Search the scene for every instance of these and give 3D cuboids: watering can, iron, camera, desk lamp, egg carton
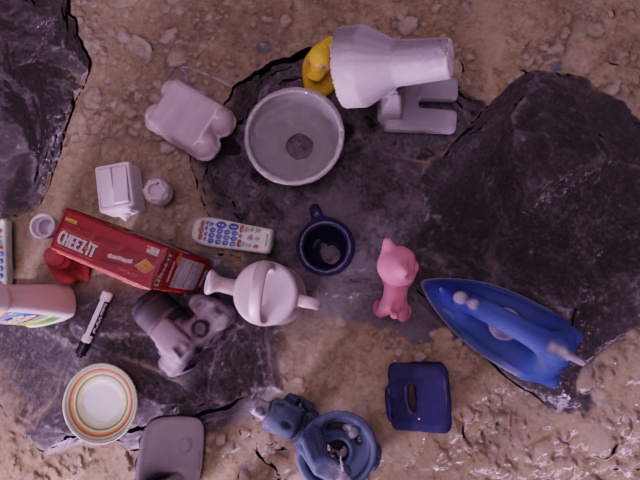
[{"bbox_3d":[-0.089,0.083,0.877,0.172,0.194,0.101,-11,82,4],"label":"watering can"},{"bbox_3d":[0.272,0.124,0.866,0.258,0.141,0.119,28,86,8],"label":"iron"},{"bbox_3d":[-0.232,0.132,0.932,0.136,0.101,0.143,42,88,9],"label":"camera"},{"bbox_3d":[0.123,-0.250,0.890,0.203,0.213,0.118,3,83,6],"label":"desk lamp"},{"bbox_3d":[-0.223,-0.208,0.989,0.150,0.069,0.107,31,87,8],"label":"egg carton"}]

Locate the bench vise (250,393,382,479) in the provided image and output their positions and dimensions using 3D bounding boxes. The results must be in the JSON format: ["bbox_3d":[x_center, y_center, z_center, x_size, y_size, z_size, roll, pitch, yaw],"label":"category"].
[{"bbox_3d":[-0.013,0.305,0.830,0.207,0.220,0.121,8,84,7],"label":"bench vise"}]

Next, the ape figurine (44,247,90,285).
[{"bbox_3d":[-0.432,0.033,0.967,0.076,0.092,0.078,36,87,9],"label":"ape figurine"}]

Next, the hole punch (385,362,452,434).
[{"bbox_3d":[0.151,0.244,0.887,0.101,0.091,0.109,-3,82,5],"label":"hole punch"}]

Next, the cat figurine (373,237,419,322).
[{"bbox_3d":[0.120,0.064,0.899,0.067,0.118,0.128,5,83,6],"label":"cat figurine"}]

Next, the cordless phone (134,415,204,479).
[{"bbox_3d":[-0.246,0.348,0.863,0.094,0.185,0.148,2,83,6],"label":"cordless phone"}]

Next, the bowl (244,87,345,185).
[{"bbox_3d":[-0.039,-0.166,0.965,0.167,0.075,0.167,-1,83,5],"label":"bowl"}]

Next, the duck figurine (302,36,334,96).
[{"bbox_3d":[0.005,-0.305,0.972,0.077,0.086,0.105,22,85,8],"label":"duck figurine"}]

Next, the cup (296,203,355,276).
[{"bbox_3d":[0.009,0.003,0.929,0.091,0.095,0.118,-18,81,3],"label":"cup"}]
